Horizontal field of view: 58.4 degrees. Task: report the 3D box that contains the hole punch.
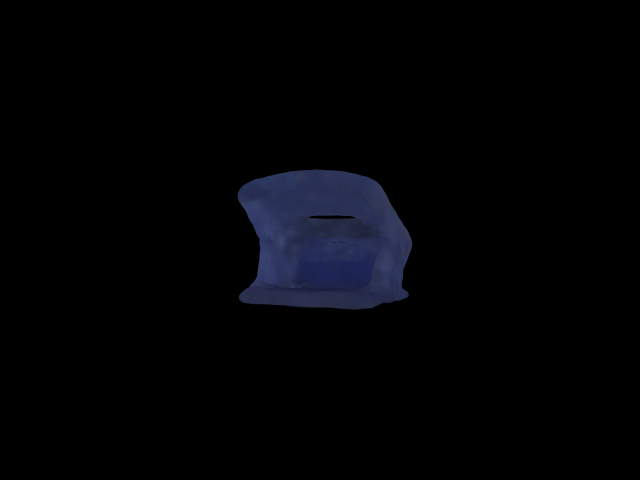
[{"bbox_3d":[0.004,0.001,0.400,0.108,0.091,0.101,0,0,24],"label":"hole punch"}]
